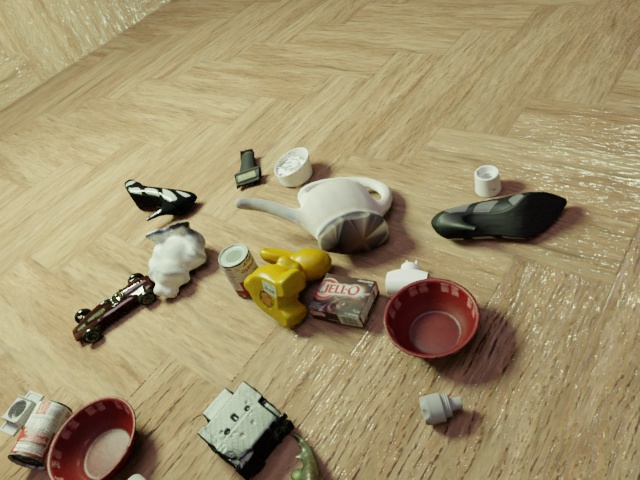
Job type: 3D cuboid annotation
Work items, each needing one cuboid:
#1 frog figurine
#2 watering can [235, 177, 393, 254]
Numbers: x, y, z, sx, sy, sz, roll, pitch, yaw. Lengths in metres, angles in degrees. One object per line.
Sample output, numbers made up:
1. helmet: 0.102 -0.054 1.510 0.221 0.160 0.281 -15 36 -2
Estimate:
1. frog figurine: -0.325 0.051 1.177 0.137 0.161 0.121 -10 -12 1
2. watering can: 0.003 -0.056 1.112 0.348 0.101 0.229 -11 40 -12
